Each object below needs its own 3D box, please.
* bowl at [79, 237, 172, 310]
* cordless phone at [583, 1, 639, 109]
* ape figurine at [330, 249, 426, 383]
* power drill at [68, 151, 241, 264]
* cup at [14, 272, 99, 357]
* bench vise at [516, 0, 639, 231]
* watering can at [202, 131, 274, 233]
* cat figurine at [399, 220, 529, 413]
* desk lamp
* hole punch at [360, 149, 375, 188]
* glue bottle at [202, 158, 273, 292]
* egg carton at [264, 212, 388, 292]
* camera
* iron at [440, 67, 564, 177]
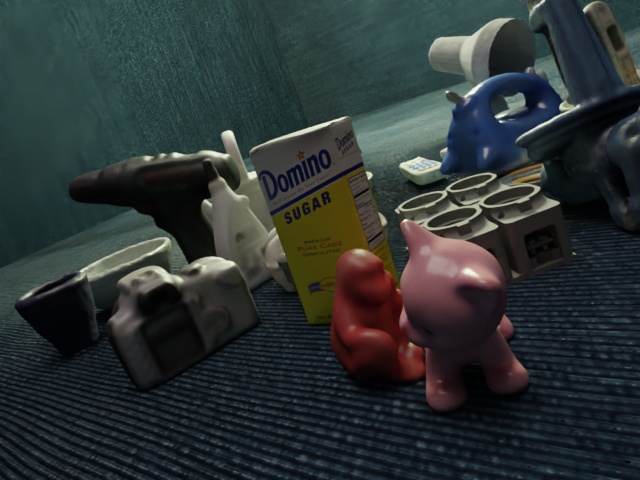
[{"bbox_3d":[-0.298,0.062,0.888,0.167,0.075,0.167,-19,14,5],"label":"bowl"},{"bbox_3d":[0.405,-0.230,0.756,0.093,0.185,0.148,-6,20,46],"label":"cordless phone"},{"bbox_3d":[0.037,0.050,0.411,0.076,0.092,0.078,-7,20,45],"label":"ape figurine"},{"bbox_3d":[-0.204,-0.020,0.783,0.229,0.208,0.075,-19,14,8],"label":"power drill"},{"bbox_3d":[-0.338,0.100,0.754,0.092,0.095,0.117,-29,16,-30],"label":"cup"},{"bbox_3d":[0.257,-0.130,0.513,0.122,0.220,0.207,-26,15,-20],"label":"bench vise"},{"bbox_3d":[-0.124,-0.078,0.916,0.173,0.194,0.100,-27,15,-23],"label":"watering can"},{"bbox_3d":[0.081,0.035,0.353,0.067,0.118,0.128,-18,14,11],"label":"cat figurine"},{"bbox_3d":[0.275,-0.257,0.985,0.118,0.214,0.202,-28,16,-26],"label":"desk lamp"},{"bbox_3d":[0.037,-0.121,1.065,0.101,0.091,0.108,-22,14,-7],"label":"hole punch"},{"bbox_3d":[-0.110,-0.022,0.729,0.037,0.173,0.078,-6,20,46],"label":"glue bottle"},{"bbox_3d":[0.006,0.002,0.686,0.150,0.069,0.107,-21,14,-2],"label":"egg carton"},{"bbox_3d":[-0.162,0.070,0.606,0.143,0.101,0.136,-29,16,-30],"label":"camera"},{"bbox_3d":[0.286,-0.185,0.844,0.259,0.141,0.118,-28,16,-26],"label":"iron"}]
